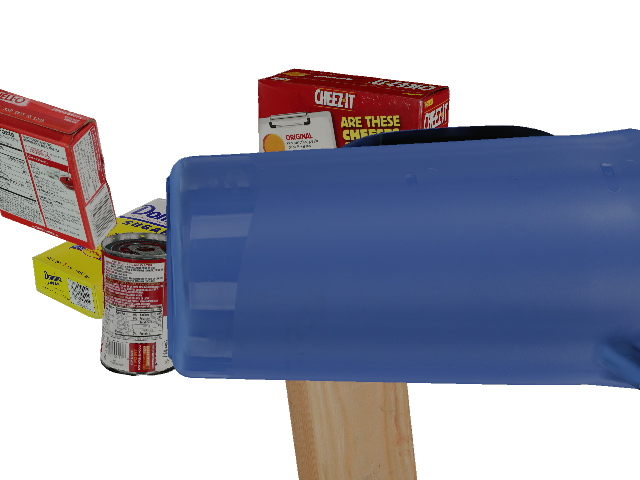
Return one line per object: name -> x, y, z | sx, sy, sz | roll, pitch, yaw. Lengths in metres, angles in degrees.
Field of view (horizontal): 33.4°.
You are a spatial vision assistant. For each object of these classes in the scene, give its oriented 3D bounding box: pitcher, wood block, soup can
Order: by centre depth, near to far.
pitcher -> 0.044, 0.004, 0.541 | 0.242, 0.145, 0.149 | -1, -2, -7
soup can -> -0.144, 0.051, 0.864 | 0.068, 0.102, 0.068 | 4, 15, -1
wood block -> 0.028, 0.185, 0.955 | 0.090, 0.206, 0.091 | -11, 17, -15

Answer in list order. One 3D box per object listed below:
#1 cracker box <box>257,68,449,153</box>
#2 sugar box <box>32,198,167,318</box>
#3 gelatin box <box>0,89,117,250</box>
cracker box -> 0.029, -0.041, 0.980 | 0.164, 0.214, 0.072 | 11, 24, 27
sugar box -> -0.193, 0.014, 1.085 | 0.093, 0.048, 0.175 | 21, 37, 31
gelatin box -> -0.166, -0.043, 0.647 | 0.073, 0.089, 0.030 | 18, 48, 19
